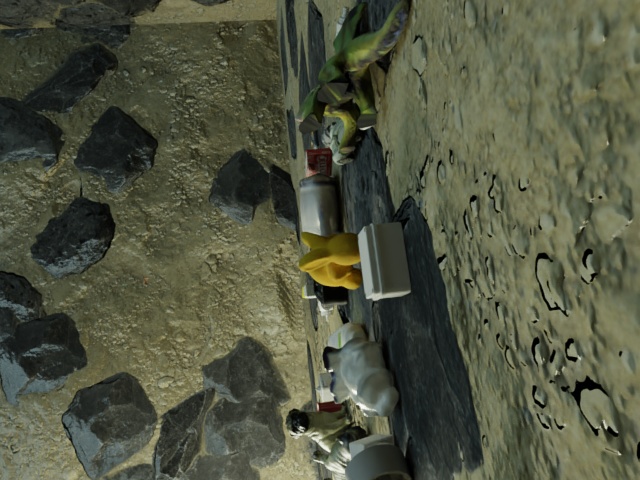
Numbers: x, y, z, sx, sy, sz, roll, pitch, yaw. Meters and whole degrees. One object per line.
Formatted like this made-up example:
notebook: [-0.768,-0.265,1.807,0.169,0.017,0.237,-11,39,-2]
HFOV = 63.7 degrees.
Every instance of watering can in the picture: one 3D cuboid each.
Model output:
watering can: [0.004,-0.069,1.373,0.348,0.104,0.224,-163,69,-83]

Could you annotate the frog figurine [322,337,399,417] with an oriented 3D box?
frog figurine: [0.094,0.256,0.957,0.159,0.122,0.138,0,85,48]

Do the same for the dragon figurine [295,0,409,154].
dragon figurine: [0.045,-0.306,0.873,0.402,0.122,0.248,132,145,-53]
